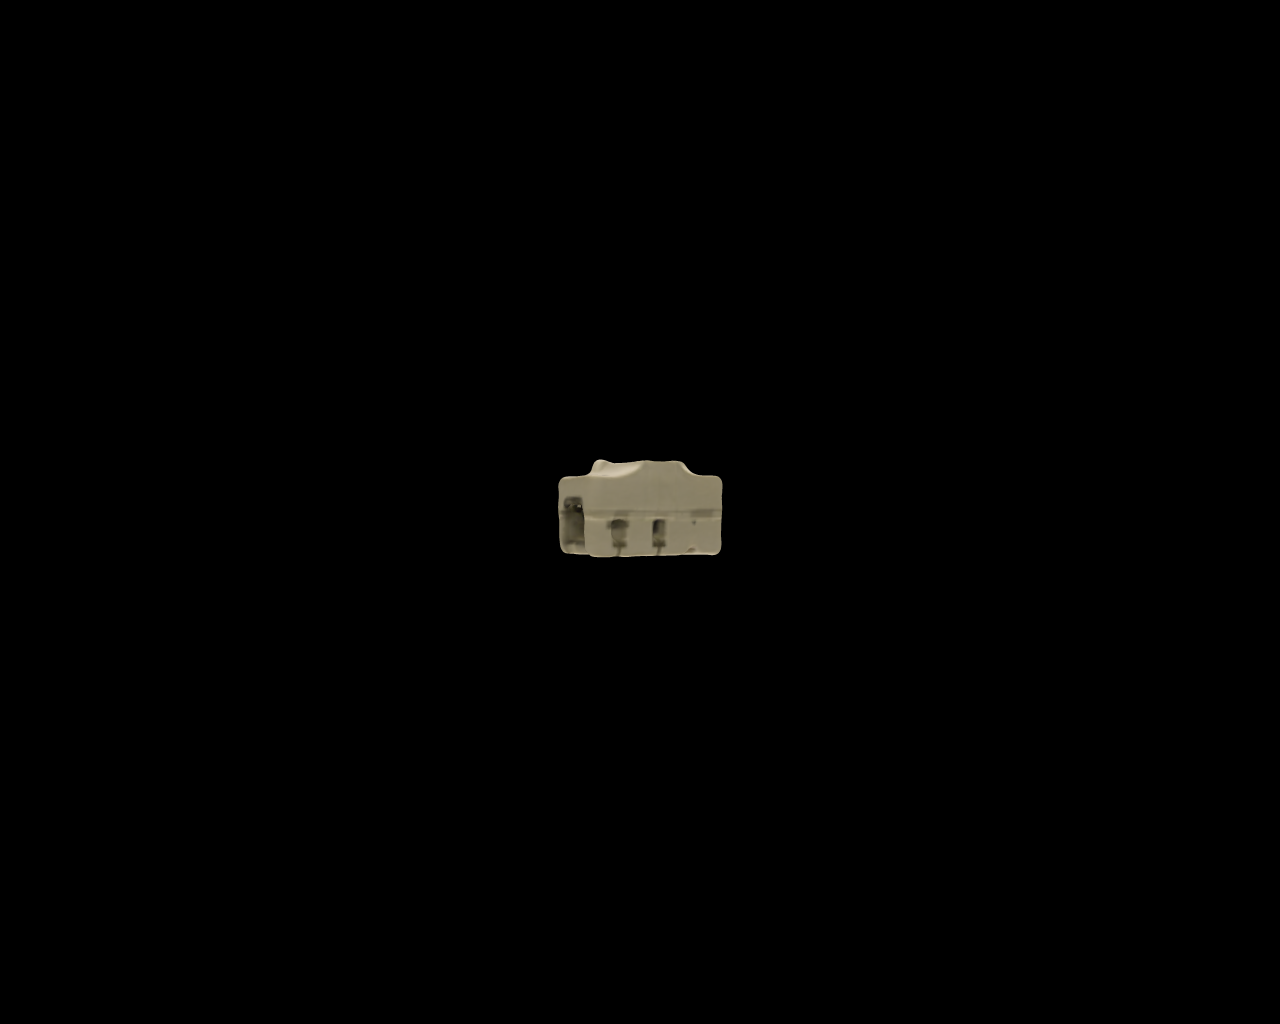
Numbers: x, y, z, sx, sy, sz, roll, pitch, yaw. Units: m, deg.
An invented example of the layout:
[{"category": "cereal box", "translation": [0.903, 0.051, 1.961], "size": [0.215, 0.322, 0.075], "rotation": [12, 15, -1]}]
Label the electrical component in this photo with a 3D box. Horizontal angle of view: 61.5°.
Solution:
[{"category": "electrical component", "translation": [0.001, -0.003, 0.650], "size": [0.089, 0.055, 0.050], "rotation": [0, 0, -28]}]
